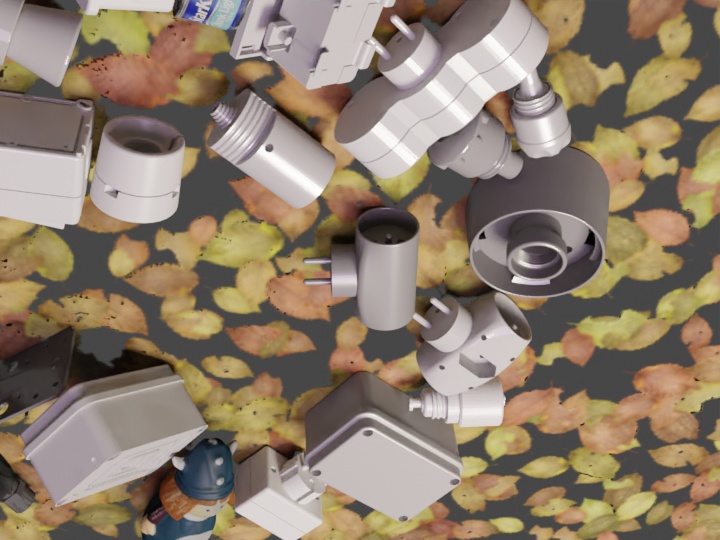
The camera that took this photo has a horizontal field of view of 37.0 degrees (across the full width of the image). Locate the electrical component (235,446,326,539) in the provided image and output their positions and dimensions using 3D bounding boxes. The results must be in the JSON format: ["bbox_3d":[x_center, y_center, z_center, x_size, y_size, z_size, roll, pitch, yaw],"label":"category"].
[{"bbox_3d":[-0.053,0.175,0.882,0.077,0.047,0.066,-37,124,23],"label":"electrical component"}]

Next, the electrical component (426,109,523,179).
[{"bbox_3d":[0.077,-0.078,0.684,0.062,0.048,0.048,25,124,-32],"label":"electrical component"}]

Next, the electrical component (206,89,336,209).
[{"bbox_3d":[-0.059,-0.078,0.671,0.081,0.043,0.043,35,119,-29],"label":"electrical component"}]

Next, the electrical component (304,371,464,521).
[{"bbox_3d":[0.018,0.142,0.855,0.113,0.057,0.078,33,120,-28],"label":"electrical component"}]

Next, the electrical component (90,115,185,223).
[{"bbox_3d":[-0.137,-0.064,0.669,0.055,0.055,0.047,9,125,-13],"label":"electrical component"}]

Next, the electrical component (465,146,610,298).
[{"bbox_3d":[0.121,-0.029,0.731,0.099,0.064,0.099,4,140,4],"label":"electrical component"}]

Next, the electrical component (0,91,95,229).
[{"bbox_3d":[-0.214,-0.068,0.653,0.096,0.061,0.061,7,129,-11],"label":"electrical component"}]

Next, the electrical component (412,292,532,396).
[{"bbox_3d":[0.071,0.046,0.787,0.077,0.043,0.079,-38,123,24],"label":"electrical component"}]

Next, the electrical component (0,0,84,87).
[{"bbox_3d":[-0.191,-0.134,0.610,0.055,0.045,0.045,19,126,-19],"label":"electrical component"}]

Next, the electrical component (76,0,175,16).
[{"bbox_3d":[-0.121,-0.187,0.539,0.048,0.099,0.099,-7,136,-35],"label":"electrical component"}]

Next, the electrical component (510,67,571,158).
[{"bbox_3d":[0.110,-0.102,0.673,0.035,0.035,0.061,-17,126,9],"label":"electrical component"}]

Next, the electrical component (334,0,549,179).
[{"bbox_3d":[0.036,-0.120,0.638,0.138,0.052,0.074,-37,124,23],"label":"electrical component"}]

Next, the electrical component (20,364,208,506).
[{"bbox_3d":[-0.177,0.117,0.780,0.078,0.057,0.113,-40,165,25],"label":"electrical component"}]

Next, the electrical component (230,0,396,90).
[{"bbox_3d":[-0.015,-0.164,0.582,0.079,0.063,0.121,-21,146,-45],"label":"electrical component"}]

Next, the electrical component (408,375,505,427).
[{"bbox_3d":[0.077,0.102,0.837,0.078,0.040,0.040,-2,130,-4],"label":"electrical component"}]

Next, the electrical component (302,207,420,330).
[{"bbox_3d":[0.000,0.000,0.742,0.079,0.043,0.077,-2,130,-3],"label":"electrical component"}]
